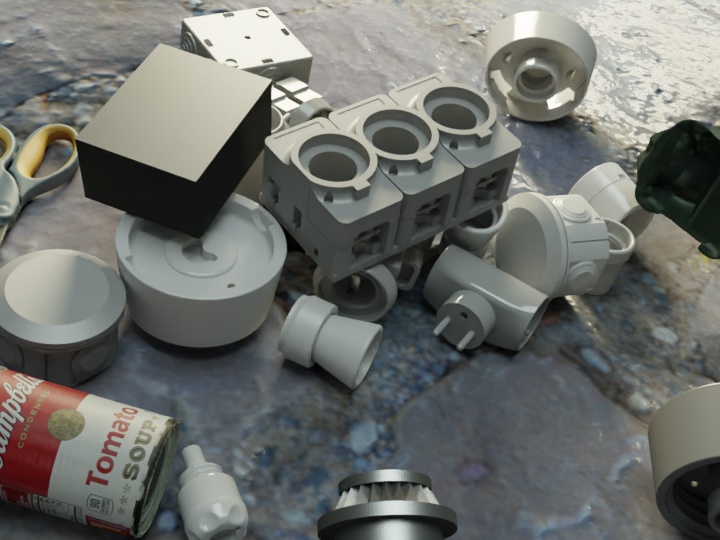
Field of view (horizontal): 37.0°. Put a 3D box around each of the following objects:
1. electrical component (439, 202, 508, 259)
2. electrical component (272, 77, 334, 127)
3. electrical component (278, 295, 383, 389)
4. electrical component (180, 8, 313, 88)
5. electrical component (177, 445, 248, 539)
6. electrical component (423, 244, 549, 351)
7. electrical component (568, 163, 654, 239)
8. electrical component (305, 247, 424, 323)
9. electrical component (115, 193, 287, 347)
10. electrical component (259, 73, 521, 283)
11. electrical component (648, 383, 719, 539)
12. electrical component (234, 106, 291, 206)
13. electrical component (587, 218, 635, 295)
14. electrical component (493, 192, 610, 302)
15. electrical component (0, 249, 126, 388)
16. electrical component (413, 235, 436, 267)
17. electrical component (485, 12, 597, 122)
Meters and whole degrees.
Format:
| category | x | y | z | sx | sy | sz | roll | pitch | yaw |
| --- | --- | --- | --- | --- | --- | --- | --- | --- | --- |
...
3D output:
| category | x | y | z | sx | sy | sz | roll | pitch | yaw |
| --- | --- | --- | --- | --- | --- | --- | --- | --- | --- |
| electrical component | 0.079 | -0.028 | 0.781 | 0.044 | 0.065 | 0.044 | 3 | 60 | -6 |
| electrical component | -0.052 | -0.122 | 0.863 | 0.055 | 0.048 | 0.066 | 34 | 45 | 31 |
| electrical component | -0.019 | 0.045 | 0.690 | 0.055 | 0.045 | 0.045 | 24 | 43 | 11 |
| electrical component | -0.097 | -0.176 | 0.906 | 0.100 | 0.048 | 0.099 | -16 | 50 | -29 |
| electrical component | -0.085 | 0.123 | 0.596 | 0.035 | 0.035 | 0.061 | -9 | 45 | -23 |
| electrical component | 0.078 | 0.028 | 0.736 | 0.077 | 0.044 | 0.079 | 30 | 44 | 17 |
| electrical component | 0.197 | -0.048 | 0.844 | 0.055 | 0.055 | 0.047 | -17 | 54 | -30 |
| electrical component | 0.000 | 0.000 | 0.735 | 0.078 | 0.058 | 0.057 | 21 | 41 | -3 |
| electrical component | -0.105 | 0.003 | 0.700 | 0.108 | 0.060 | 0.108 | 7 | 42 | -6 |
| electrical component | 0.021 | -0.068 | 0.714 | 0.150 | 0.061 | 0.089 | -25 | 56 | -28 |
| electrical component | 0.225 | 0.122 | 0.631 | 0.108 | 0.108 | 0.060 | 14 | 48 | 0 |
| electrical component | -0.074 | -0.090 | 0.798 | 0.044 | 0.077 | 0.079 | 27 | 43 | 14 |
| electrical component | 0.179 | -0.009 | 0.802 | 0.040 | 0.046 | 0.040 | 8 | 42 | -7 |
| electrical component | 0.136 | -0.017 | 0.775 | 0.051 | 0.080 | 0.080 | -5 | 45 | -28 |
| electrical component | -0.185 | 0.029 | 0.658 | 0.080 | 0.051 | 0.080 | 8 | 42 | -7 |
| electrical component | 0.026 | -0.052 | 0.780 | 0.079 | 0.043 | 0.077 | 39 | 54 | -22 |
| electrical component | 0.158 | -0.181 | 0.948 | 0.099 | 0.099 | 0.064 | 15 | 48 | 1 |
